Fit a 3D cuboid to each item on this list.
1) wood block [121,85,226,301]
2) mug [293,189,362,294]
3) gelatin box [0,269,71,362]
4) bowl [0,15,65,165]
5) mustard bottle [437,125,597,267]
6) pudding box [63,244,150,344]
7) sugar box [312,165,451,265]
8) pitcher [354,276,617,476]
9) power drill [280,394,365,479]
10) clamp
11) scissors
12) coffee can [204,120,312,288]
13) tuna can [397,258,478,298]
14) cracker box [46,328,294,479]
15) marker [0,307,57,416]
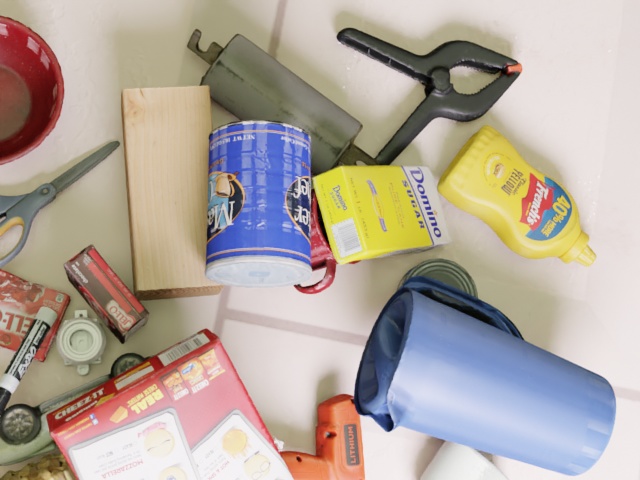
[{"bbox_3d":[-0.154,-0.046,1.104,0.090,0.090,0.206,-4,81,-12],"label":"wood block"},{"bbox_3d":[-0.007,0.001,1.110,0.093,0.082,0.117,24,56,-46],"label":"mug"},{"bbox_3d":[-0.309,0.075,1.085,0.089,0.030,0.073,22,78,-6],"label":"gelatin box"},{"bbox_3d":[-0.345,-0.149,1.102,0.162,0.055,0.162,2,81,-10],"label":"bowl"},{"bbox_3d":[0.229,-0.035,1.188,0.191,0.058,0.096,39,64,-3],"label":"mustard bottle"},{"bbox_3d":[-0.212,0.056,1.063,0.039,0.113,0.090,-39,89,-12],"label":"pudding box"},{"bbox_3d":[0.069,-0.030,1.113,0.175,0.048,0.093,-8,80,-52],"label":"sugar box"},{"bbox_3d":[0.166,0.140,1.067,0.242,0.145,0.149,21,91,-12],"label":"pitcher"},{"bbox_3d":[-0.049,0.197,1.073,0.187,0.057,0.184,1,80,-29],"label":"power drill"},{"bbox_3d":[0.129,-0.164,1.202,0.209,0.036,0.164,-5,83,-12],"label":"clamp"},{"bbox_3d":[-0.306,-0.052,1.112,0.096,0.016,0.201,28,62,13],"label":"scissors"},{"bbox_3d":[-0.059,-0.033,1.034,0.102,0.103,0.140,3,74,-10],"label":"coffee can"},{"bbox_3d":[0.127,0.065,1.166,0.086,0.034,0.086,2,80,-10],"label":"tuna can"},{"bbox_3d":[-0.120,0.210,0.951,0.164,0.072,0.213,-29,104,-12],"label":"cracker box"},{"bbox_3d":[-0.291,0.119,1.037,0.020,0.020,0.121,26,59,-6],"label":"marker"}]
